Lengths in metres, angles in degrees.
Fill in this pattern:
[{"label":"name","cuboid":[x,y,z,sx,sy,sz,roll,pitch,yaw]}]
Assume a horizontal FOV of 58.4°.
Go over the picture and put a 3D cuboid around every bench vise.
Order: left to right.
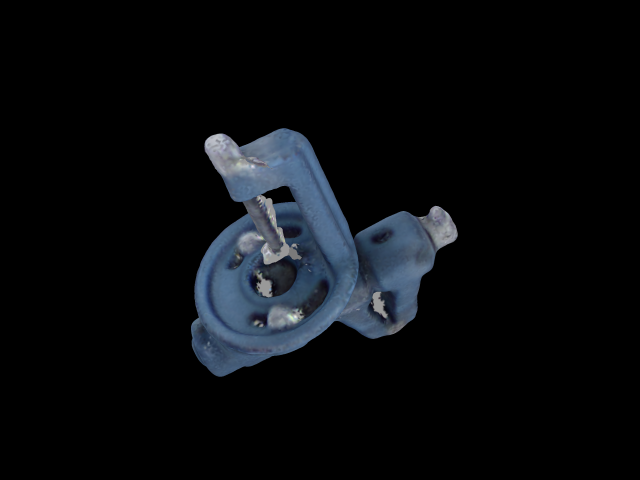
[{"label":"bench vise","cuboid":[-0.004,-0.006,0.406,0.208,0.220,0.121,-32,56,-24]}]
